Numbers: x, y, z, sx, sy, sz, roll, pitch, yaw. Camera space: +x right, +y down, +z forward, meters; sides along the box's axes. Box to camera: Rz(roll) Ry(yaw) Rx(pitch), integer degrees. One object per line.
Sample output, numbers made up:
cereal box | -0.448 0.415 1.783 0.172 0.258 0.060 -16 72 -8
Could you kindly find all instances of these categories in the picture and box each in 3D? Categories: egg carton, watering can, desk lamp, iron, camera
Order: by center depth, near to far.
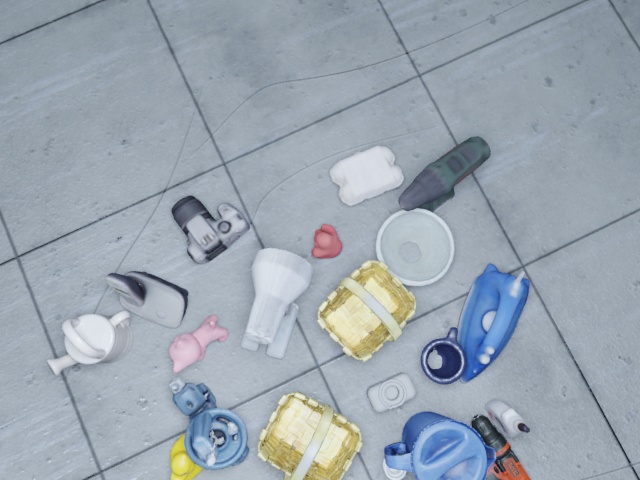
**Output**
watering can | -0.457 0.204 1.140 0.101 0.194 0.173 28 81 5
desk lamp | -0.092 0.131 1.143 0.118 0.213 0.203 16 80 3
iron | 0.354 0.177 1.171 0.118 0.141 0.258 22 81 4
camera | -0.245 -0.040 1.230 0.143 0.101 0.137 -38 82 -6
egg carton | 0.102 -0.144 1.264 0.150 0.069 0.107 -24 81 -4

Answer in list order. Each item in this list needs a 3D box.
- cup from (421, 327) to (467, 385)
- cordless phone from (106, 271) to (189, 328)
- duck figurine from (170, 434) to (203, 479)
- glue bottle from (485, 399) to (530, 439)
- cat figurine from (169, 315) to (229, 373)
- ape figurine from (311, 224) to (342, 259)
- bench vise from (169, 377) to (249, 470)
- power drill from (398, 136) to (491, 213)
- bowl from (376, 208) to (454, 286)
cup | 0.251 0.237 1.184 0.091 0.095 0.118 20 81 4
cordless phone | -0.351 0.115 1.160 0.147 0.185 0.094 19 81 4
duck figurine | -0.270 0.440 1.153 0.077 0.086 0.105 19 81 4
glue bottle | 0.375 0.358 1.123 0.037 0.173 0.078 -34 81 -5
cat figurine | -0.257 0.211 1.178 0.128 0.118 0.067 -43 82 -7
ape figurine | 0.011 0.004 1.227 0.076 0.092 0.078 40 83 7
bench vise | -0.232 0.364 1.099 0.207 0.220 0.121 32 82 6
power drill | 0.244 -0.116 1.189 0.230 0.208 0.075 -39 82 -6
bowl | 0.200 0.019 1.233 0.167 0.075 0.167 0 80 0
